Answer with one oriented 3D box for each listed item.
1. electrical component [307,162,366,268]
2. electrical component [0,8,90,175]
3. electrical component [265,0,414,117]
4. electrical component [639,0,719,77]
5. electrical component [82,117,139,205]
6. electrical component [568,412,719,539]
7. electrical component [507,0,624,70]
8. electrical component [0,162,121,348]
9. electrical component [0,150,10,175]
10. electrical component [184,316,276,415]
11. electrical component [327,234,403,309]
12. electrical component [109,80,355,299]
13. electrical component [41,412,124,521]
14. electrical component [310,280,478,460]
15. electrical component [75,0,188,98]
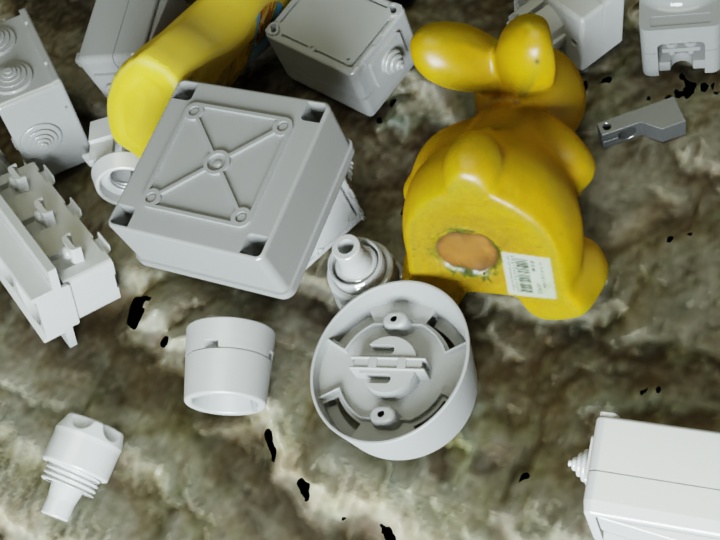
[{"bbox_3d":[-0.046,-0.044,0.697,0.096,0.061,0.061,-42,59,-6],"label":"electrical component"},{"bbox_3d":[-0.239,-0.125,0.781,0.048,0.099,0.099,-25,58,-11],"label":"electrical component"},{"bbox_3d":[-0.005,-0.151,0.741,0.096,0.061,0.061,30,76,28],"label":"electrical component"},{"bbox_3d":[0.206,-0.179,0.690,0.050,0.055,0.089,-1,63,18],"label":"electrical component"},{"bbox_3d":[-0.165,-0.079,0.764,0.066,0.048,0.055,-14,52,11],"label":"electrical component"},{"bbox_3d":[0.153,0.115,0.550,0.096,0.061,0.061,6,65,20],"label":"electrical component"},{"bbox_3d":[0.123,-0.162,0.708,0.077,0.047,0.066,-37,58,-13],"label":"electrical component"},{"bbox_3d":[-0.219,-0.017,0.737,0.063,0.078,0.121,-29,56,-24],"label":"electrical component"},{"bbox_3d":[-0.294,-0.064,0.800,0.078,0.040,0.040,-44,59,-7],"label":"electrical component"},{"bbox_3d":[-0.081,0.060,0.659,0.055,0.055,0.047,-5,66,15],"label":"electrical component"},{"bbox_3d":[0.000,0.000,0.659,0.048,0.062,0.048,-8,61,14],"label":"electrical component"},{"bbox_3d":[-0.074,-0.049,0.637,0.109,0.056,0.108,13,68,23],"label":"electrical component"},{"bbox_3d":[-0.175,0.122,0.663,0.043,0.043,0.062,12,69,23],"label":"electrical component"},{"bbox_3d":[0.020,0.059,0.620,0.099,0.064,0.099,-7,61,14],"label":"electrical component"},{"bbox_3d":[-0.163,-0.165,0.798,0.061,0.061,0.096,0,64,18],"label":"electrical component"}]
